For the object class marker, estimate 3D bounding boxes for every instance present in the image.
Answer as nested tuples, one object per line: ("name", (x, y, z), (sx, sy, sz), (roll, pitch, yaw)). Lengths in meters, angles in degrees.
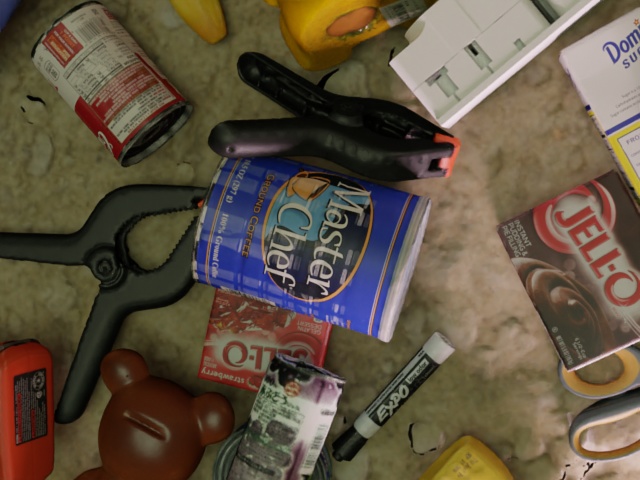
("marker", (0.051, 0.117, 0.776), (0.020, 0.020, 0.121), (42, 100, 4))

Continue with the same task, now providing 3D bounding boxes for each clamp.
("clamp", (-0.164, 0.015, 0.795), (0.210, 0.036, 0.164), (-39, 88, 9))
("clamp", (0.010, -0.084, 0.740), (0.171, 0.120, 0.039), (11, 133, -11))

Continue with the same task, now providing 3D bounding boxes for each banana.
("banana", (-0.095, -0.241, 0.760), (0.070, 0.037, 0.198), (6, 96, 9))

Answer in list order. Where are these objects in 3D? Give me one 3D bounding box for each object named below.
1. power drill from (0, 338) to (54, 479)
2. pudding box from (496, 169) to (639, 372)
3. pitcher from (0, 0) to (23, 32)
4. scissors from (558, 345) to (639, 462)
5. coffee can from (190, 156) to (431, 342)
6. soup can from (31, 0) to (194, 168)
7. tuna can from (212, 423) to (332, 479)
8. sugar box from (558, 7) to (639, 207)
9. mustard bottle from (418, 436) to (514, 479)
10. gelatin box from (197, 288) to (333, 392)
("power drill", (-0.288, 0.137, 0.797), (0.188, 0.057, 0.184), (3, 98, 24))
("pudding box", (0.185, 0.021, 0.727), (0.090, 0.039, 0.113), (-27, 81, 11))
("pitcher", (-0.298, -0.173, 0.761), (0.144, 0.149, 0.243), (30, 105, -29))
("scissors", (0.254, 0.083, 0.740), (0.202, 0.016, 0.096), (-33, 89, 11))
("coffee can", (-0.005, 0.001, 0.733), (0.140, 0.102, 0.103), (17, 98, 8))
("soup can", (-0.149, -0.112, 0.765), (0.068, 0.068, 0.102), (-42, 87, 11))
("tuna can", (-0.034, 0.173, 0.789), (0.086, 0.033, 0.086), (1, 95, 10))
("sugar box", (0.242, -0.071, 0.714), (0.093, 0.048, 0.176), (-28, 86, 10))
("mustard bottle", (0.144, 0.234, 0.751), (0.191, 0.058, 0.096), (42, 101, 4))
("gelatin box", (-0.039, 0.075, 0.782), (0.089, 0.030, 0.073), (13, 98, 9))
